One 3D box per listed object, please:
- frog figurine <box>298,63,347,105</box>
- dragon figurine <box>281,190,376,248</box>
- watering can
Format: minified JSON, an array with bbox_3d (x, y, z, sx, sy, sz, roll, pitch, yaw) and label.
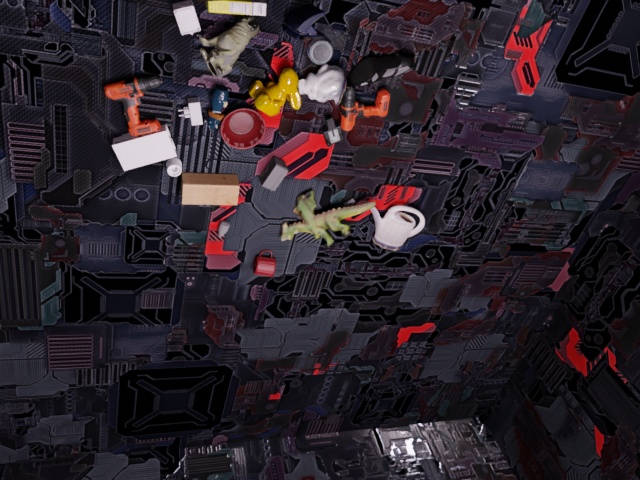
[{"bbox_3d":[0.008,-0.549,1.796,0.159,0.123,0.137,10,91,-15],"label":"frog figurine"},{"bbox_3d":[0.007,-0.108,2.143,0.406,0.125,0.239,-37,120,17],"label":"dragon figurine"},{"bbox_3d":[0.301,-0.067,2.277,0.347,0.106,0.220,11,122,-25],"label":"watering can"}]
